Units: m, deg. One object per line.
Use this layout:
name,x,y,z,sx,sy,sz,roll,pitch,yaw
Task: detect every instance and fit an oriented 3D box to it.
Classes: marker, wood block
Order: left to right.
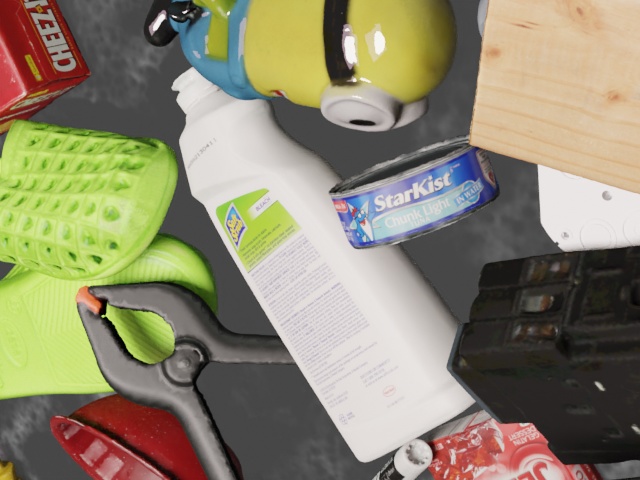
marker,0.039,0.155,0.663,0.020,0.020,0.121,45,145,12
wood block,0.175,-0.066,0.425,0.206,0.090,0.090,18,133,18

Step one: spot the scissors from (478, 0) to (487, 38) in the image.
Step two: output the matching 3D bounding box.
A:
scissors,0.131,-0.158,0.467,0.096,0.016,0.202,26,135,-25

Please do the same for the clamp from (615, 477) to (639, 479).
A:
clamp,0.205,0.114,0.474,0.210,0.164,0.036,-22,64,37

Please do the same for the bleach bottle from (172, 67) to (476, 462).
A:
bleach bottle,-0.004,0.001,0.626,0.103,0.067,0.251,-38,83,39

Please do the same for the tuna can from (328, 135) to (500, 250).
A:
tuna can,0.050,-0.026,0.562,0.086,0.086,0.034,-15,100,38

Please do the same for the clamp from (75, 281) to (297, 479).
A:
clamp,-0.083,0.089,0.670,0.171,0.120,0.039,24,166,4

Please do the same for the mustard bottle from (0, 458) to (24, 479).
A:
mustard bottle,-0.264,0.266,0.916,0.096,0.058,0.191,-1,108,34

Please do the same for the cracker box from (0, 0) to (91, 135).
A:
cracker box,-0.278,-0.143,0.756,0.214,0.072,0.164,-22,96,38

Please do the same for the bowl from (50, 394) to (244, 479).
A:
bowl,-0.107,0.155,0.739,0.162,0.055,0.162,29,152,17

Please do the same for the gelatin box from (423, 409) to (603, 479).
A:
gelatin box,0.111,0.134,0.618,0.089,0.030,0.073,-31,90,40
